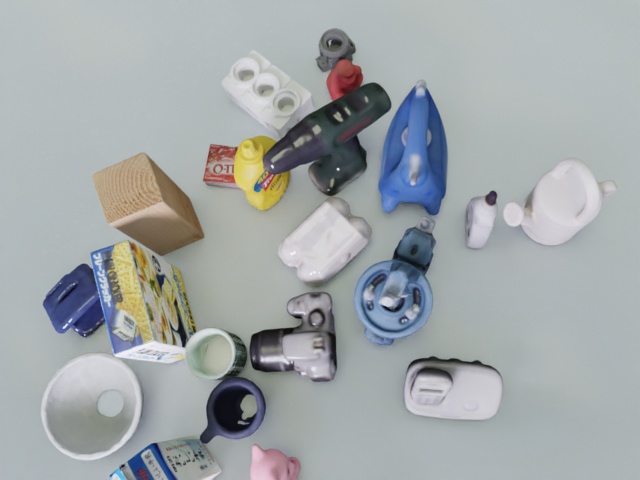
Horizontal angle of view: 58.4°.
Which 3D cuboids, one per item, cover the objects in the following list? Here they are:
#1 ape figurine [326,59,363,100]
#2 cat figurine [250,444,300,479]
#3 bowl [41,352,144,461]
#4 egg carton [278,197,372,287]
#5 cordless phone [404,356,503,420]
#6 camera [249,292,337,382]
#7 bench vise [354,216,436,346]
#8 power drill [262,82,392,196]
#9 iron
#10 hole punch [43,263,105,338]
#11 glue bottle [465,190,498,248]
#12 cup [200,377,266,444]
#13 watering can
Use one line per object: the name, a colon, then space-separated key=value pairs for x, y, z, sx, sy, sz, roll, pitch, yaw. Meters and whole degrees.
ape figurine: x=0.046 y=-0.290 z=1.033 sx=0.078 sy=0.092 sz=0.076 roll=-44 pitch=75 yaw=-6
cat figurine: x=-0.068 y=0.370 z=0.861 sx=0.067 sy=0.118 sz=0.128 roll=-7 pitch=75 yaw=4
bowl: x=-0.358 y=0.269 z=0.939 sx=0.167 sy=0.075 sz=0.167 roll=-1 pitch=75 yaw=6
egg carton: x=0.009 y=0.003 z=0.972 sx=0.150 sy=0.069 sz=0.107 roll=-45 pitch=76 yaw=-6
cordless phone: x=0.198 y=0.217 z=0.838 sx=0.147 sy=0.185 sz=0.094 roll=0 pitch=75 yaw=6
camera: x=-0.044 y=0.158 z=0.922 sx=0.136 sy=0.101 sz=0.143 roll=-5 pitch=75 yaw=5
bench vise: x=0.115 y=0.051 z=0.871 sx=0.121 sy=0.220 sz=0.207 roll=6 pitch=76 yaw=8
power drill: x=0.017 y=-0.152 z=0.940 sx=0.230 sy=0.208 sz=0.075 roll=-40 pitch=75 yaw=-5
iron: x=0.162 y=-0.178 z=0.966 sx=0.118 sy=0.141 sz=0.258 roll=4 pitch=76 yaw=7
hole punch: x=-0.417 y=0.102 z=0.980 sx=0.101 sy=0.091 sz=0.109 roll=42 pitch=83 yaw=14
glue bottle: x=0.258 y=-0.043 z=0.905 sx=0.037 sy=0.173 sz=0.078 roll=3 pitch=76 yaw=7
cup: x=-0.132 y=0.274 z=0.904 sx=0.118 sy=0.095 sz=0.091 roll=-44 pitch=75 yaw=-6
watering can: x=0.374 y=-0.058 z=0.886 sx=0.173 sy=0.194 sz=0.101 roll=-39 pitch=75 yaw=-5
